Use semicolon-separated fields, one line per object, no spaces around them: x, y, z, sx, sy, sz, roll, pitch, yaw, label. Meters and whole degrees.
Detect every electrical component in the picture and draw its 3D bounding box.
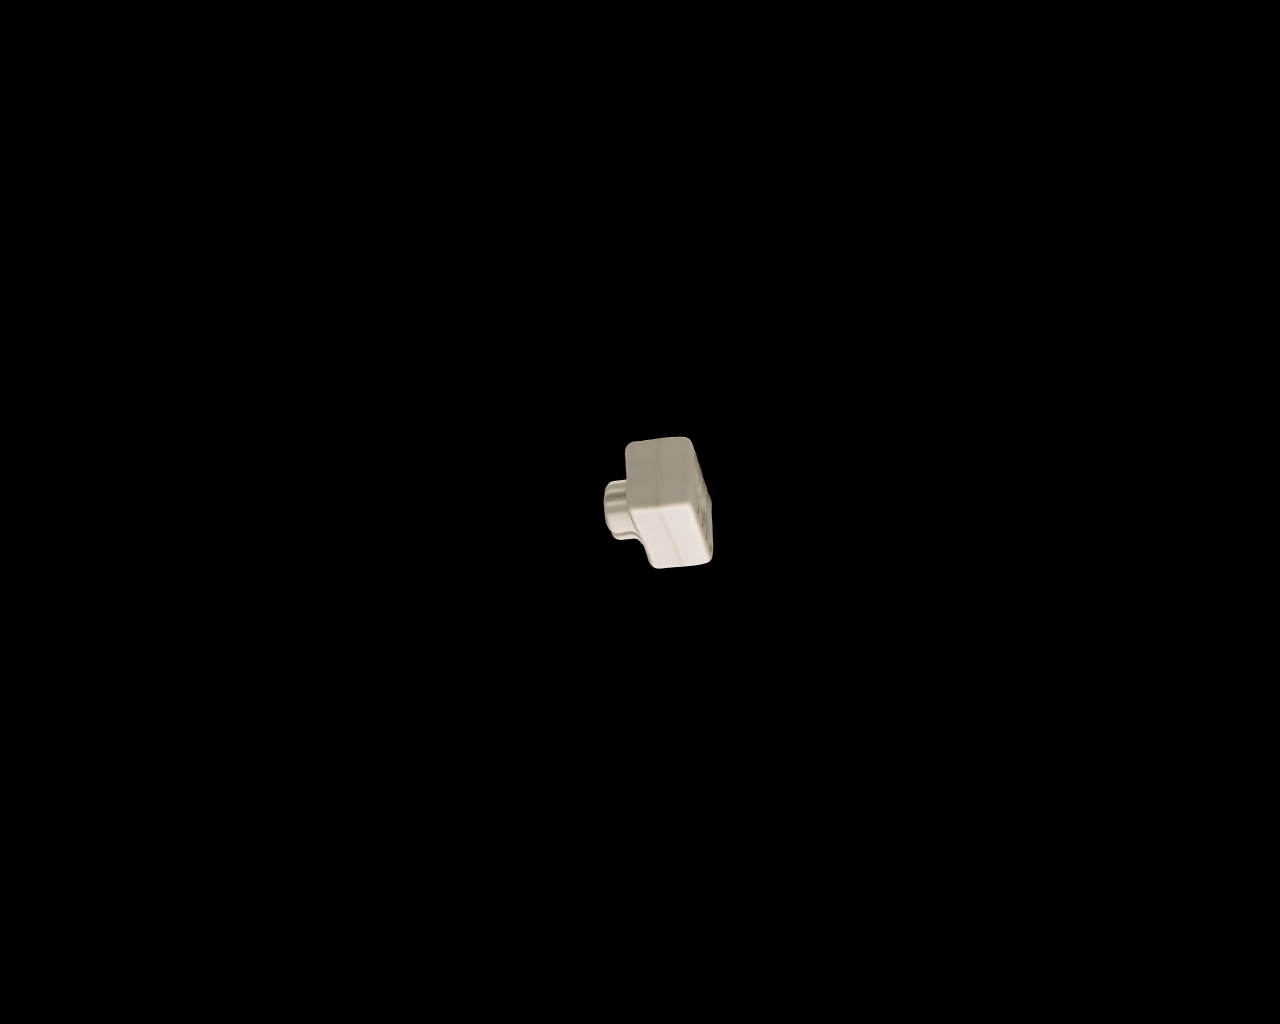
0.001;-0.003;0.650;0.076;0.047;0.083;-5;-28;10;electrical component
